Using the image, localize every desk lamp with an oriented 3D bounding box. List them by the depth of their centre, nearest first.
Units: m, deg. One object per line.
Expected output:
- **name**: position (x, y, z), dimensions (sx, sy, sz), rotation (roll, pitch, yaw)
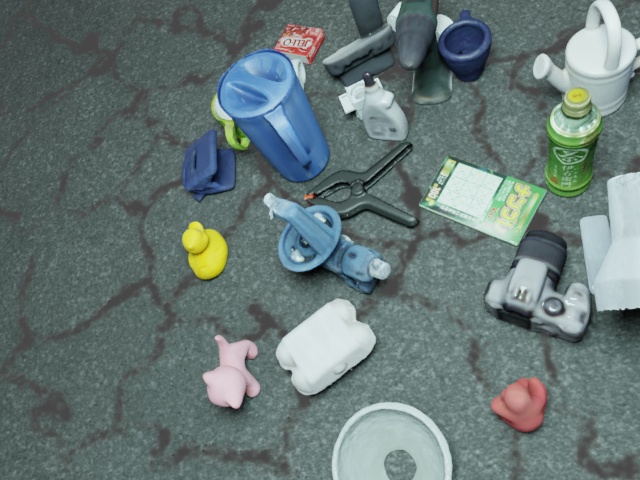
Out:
- **desk lamp**: position (0.406, 0.018, 0.747), dimensions (0.117, 0.214, 0.203), rotation (-7, 65, 17)

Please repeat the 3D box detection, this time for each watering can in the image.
- **watering can**: position (0.426, -0.281, 0.887), dimensions (0.173, 0.194, 0.100), rotation (-33, 60, 3)

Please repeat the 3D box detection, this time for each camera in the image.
- **camera**: position (0.323, 0.058, 0.824), dimensions (0.142, 0.101, 0.137), rotation (18, 74, 26)

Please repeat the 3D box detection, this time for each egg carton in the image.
- **egg carton**: position (0.009, 0.169, 0.903), dimensions (0.150, 0.070, 0.107), rotation (-39, 60, 0)

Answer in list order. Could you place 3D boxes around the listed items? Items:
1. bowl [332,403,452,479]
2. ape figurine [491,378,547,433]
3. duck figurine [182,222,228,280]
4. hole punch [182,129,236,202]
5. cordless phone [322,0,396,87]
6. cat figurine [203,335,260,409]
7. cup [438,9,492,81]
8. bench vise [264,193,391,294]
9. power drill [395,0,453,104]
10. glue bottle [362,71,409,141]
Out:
- **bowl**: position (0.105, 0.317, 0.799), dimensions (0.167, 0.075, 0.167), rotation (-8, 64, 16)
- **ape figurine**: position (0.270, 0.219, 0.775), dimensions (0.077, 0.092, 0.076), rotation (-12, 63, 14)
- **duck figurine**: position (-0.218, 0.015, 1.045), dimensions (0.077, 0.086, 0.104), rotation (-16, 62, 12)
- **hole punch**: position (-0.226, -0.146, 1.118), dimensions (0.101, 0.091, 0.108), rotation (-13, 63, 14)
- **cordless phone**: position (0.060, -0.390, 1.072), dimensions (0.147, 0.185, 0.094), rotation (-32, 60, 4)
- **cat figurine**: position (-0.146, 0.213, 0.911), dimensions (0.067, 0.118, 0.127), rotation (-18, 62, 12)
- **cup**: position (0.263, -0.343, 1.031), dimensions (0.091, 0.095, 0.118), rotation (-2, 66, 19)
- **bench vise**: position (0.011, -0.008, 0.896), dimensions (0.206, 0.220, 0.121), rotation (4, 68, 21)
- **power drill**: position (0.180, -0.334, 0.991), dimensions (0.075, 0.209, 0.229), rotation (-2, 66, 19)
- **glue bottle**: position (0.102, -0.234, 0.993), dimensions (0.078, 0.173, 0.037), rotation (11, 71, 24)
